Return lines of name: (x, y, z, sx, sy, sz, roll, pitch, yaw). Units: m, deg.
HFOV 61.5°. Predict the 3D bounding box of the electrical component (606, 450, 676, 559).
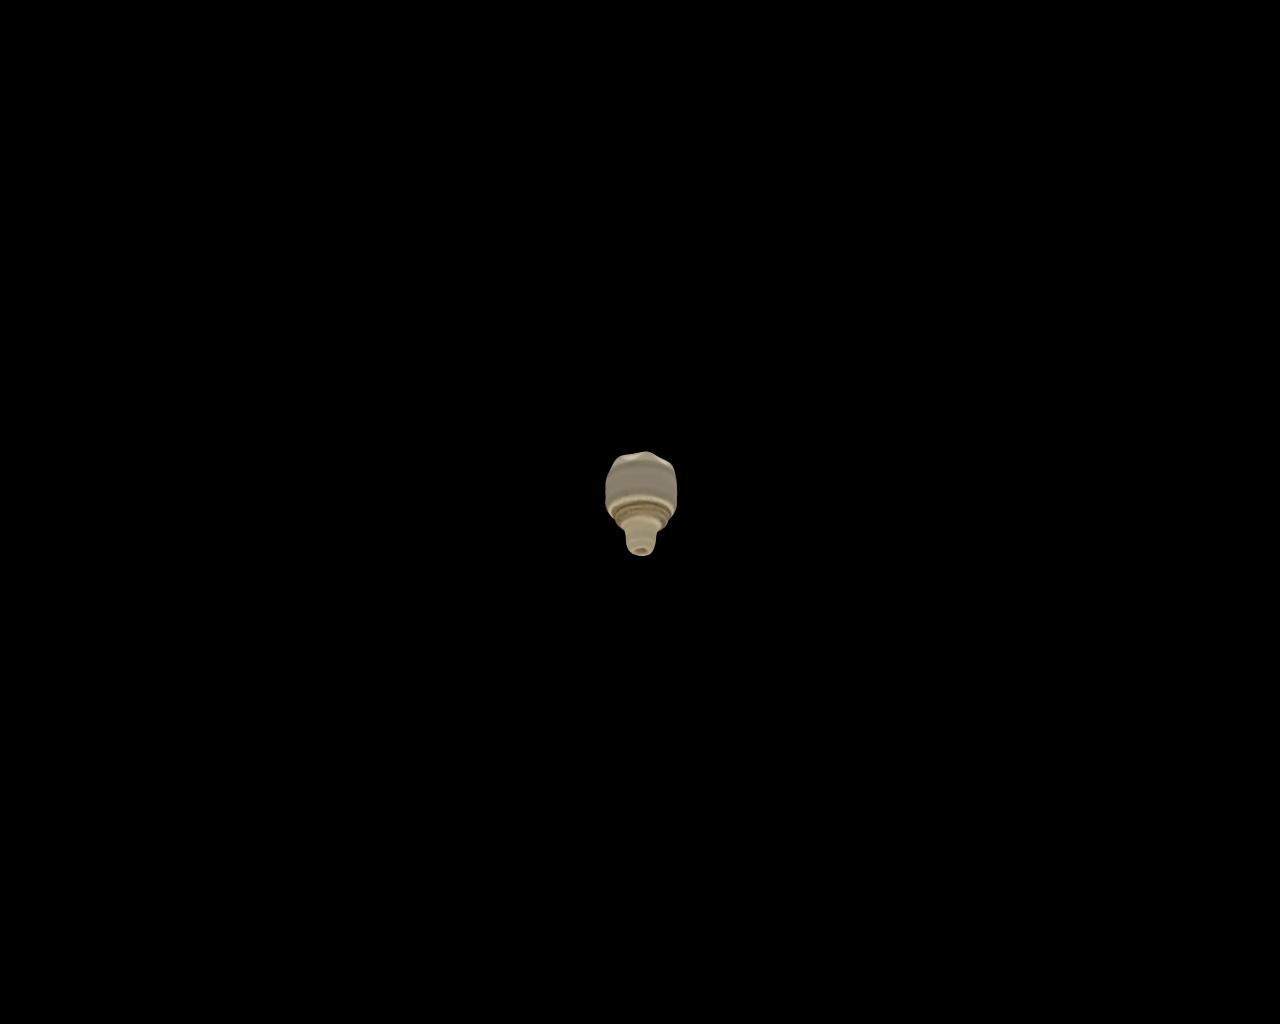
electrical component: (0.001, -0.003, 0.650, 0.043, 0.062, 0.043, 0, -29, 0)
